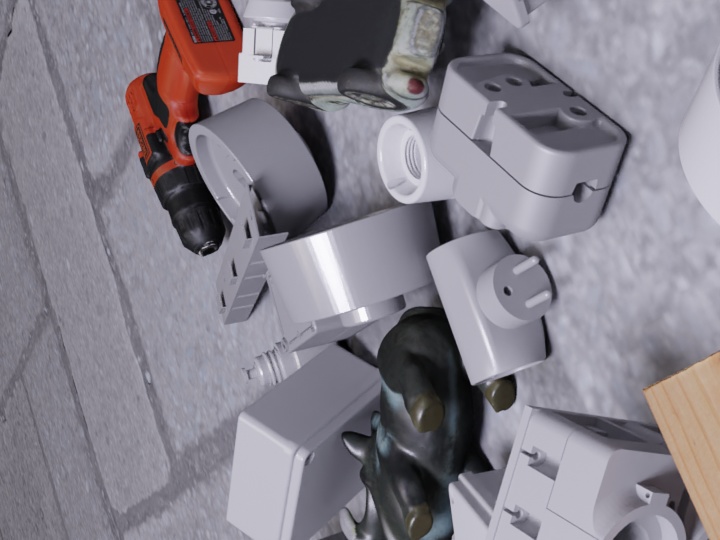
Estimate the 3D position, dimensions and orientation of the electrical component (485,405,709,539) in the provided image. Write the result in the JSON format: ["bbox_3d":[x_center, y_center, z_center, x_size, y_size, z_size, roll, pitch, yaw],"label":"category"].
[{"bbox_3d":[0.103,0.162,0.468,0.060,0.105,0.186,23,99,56],"label":"electrical component"}]

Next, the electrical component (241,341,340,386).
[{"bbox_3d":[-0.049,0.067,0.793,0.040,0.078,0.040,164,90,-76],"label":"electrical component"}]

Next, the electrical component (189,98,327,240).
[{"bbox_3d":[-0.067,-0.072,0.772,0.108,0.060,0.108,47,159,24],"label":"electrical component"}]

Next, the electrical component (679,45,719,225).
[{"bbox_3d":[0.162,-0.047,0.361,0.099,0.099,0.064,61,153,26],"label":"electrical component"}]

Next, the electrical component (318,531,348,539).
[{"bbox_3d":[-0.023,0.256,0.786,0.056,0.109,0.108,-11,92,63],"label":"electrical component"}]

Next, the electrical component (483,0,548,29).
[{"bbox_3d":[0.059,-0.175,0.499,0.099,0.048,0.099,51,177,38],"label":"electrical component"}]

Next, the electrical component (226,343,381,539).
[{"bbox_3d":[-0.035,0.124,0.747,0.056,0.109,0.108,29,129,24],"label":"electrical component"}]

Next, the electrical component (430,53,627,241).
[{"bbox_3d":[0.080,-0.059,0.537,0.095,0.054,0.059,50,141,40],"label":"electrical component"}]

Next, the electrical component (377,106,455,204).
[{"bbox_3d":[0.042,-0.065,0.608,0.055,0.047,0.055,31,127,52],"label":"electrical component"}]

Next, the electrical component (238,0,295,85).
[{"bbox_3d":[-0.057,-0.156,0.738,0.048,0.066,0.055,9,104,20],"label":"electrical component"}]

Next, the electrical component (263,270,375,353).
[{"bbox_3d":[-0.025,0.017,0.748,0.096,0.061,0.061,141,115,-67],"label":"electrical component"}]

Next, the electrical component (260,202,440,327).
[{"bbox_3d":[0.000,0.000,0.651,0.108,0.108,0.060,-11,97,61],"label":"electrical component"}]

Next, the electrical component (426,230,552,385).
[{"bbox_3d":[0.077,0.015,0.582,0.079,0.043,0.077,-37,69,58],"label":"electrical component"}]

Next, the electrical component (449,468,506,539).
[{"bbox_3d":[0.092,0.171,0.574,0.109,0.056,0.108,-145,46,-78],"label":"electrical component"}]
